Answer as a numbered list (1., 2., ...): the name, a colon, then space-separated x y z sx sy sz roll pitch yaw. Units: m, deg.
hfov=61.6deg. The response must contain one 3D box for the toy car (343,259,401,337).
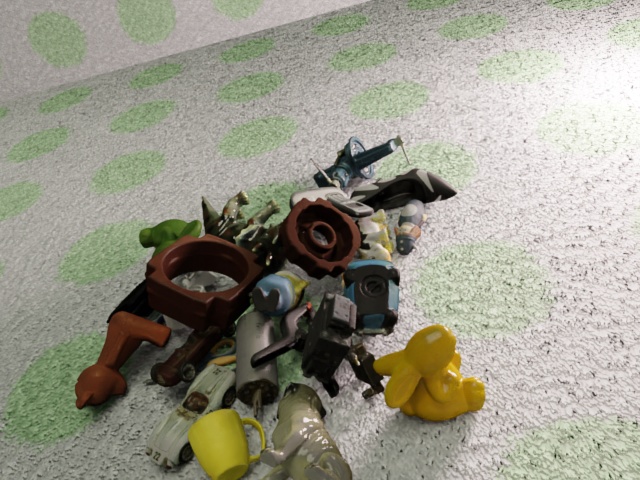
1. toy car: 0.101 0.121 1.024 0.109 0.102 0.162 -4 55 4

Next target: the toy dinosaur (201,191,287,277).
1. toy dinosaur: -0.200 -0.014 1.296 0.405 0.131 0.192 10 44 38

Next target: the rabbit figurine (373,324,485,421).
1. rabbit figurine: 0.169 0.200 0.851 0.162 0.173 0.122 -13 42 -2

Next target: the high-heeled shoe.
1. high-heeled shoe: 0.189 -0.100 1.285 0.249 0.086 0.145 10 45 38

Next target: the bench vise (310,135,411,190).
1. bench vise: 0.103 -0.204 1.388 0.241 0.128 0.223 -21 11 28

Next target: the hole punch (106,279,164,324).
1. hole punch: -0.388 0.145 1.198 0.116 0.092 0.142 -23 28 46

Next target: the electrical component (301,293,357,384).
1. electrical component: 0.016 0.161 0.927 0.058 0.134 0.115 19 34 -9

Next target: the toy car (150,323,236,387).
1. toy car: -0.244 0.208 1.045 0.089 0.053 0.202 -14 22 35

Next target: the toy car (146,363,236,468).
1. toy car: -0.223 0.307 0.949 0.074 0.056 0.202 13 46 32

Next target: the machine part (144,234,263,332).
1. machine part: -0.234 0.083 1.092 0.202 0.087 0.201 20 34 16

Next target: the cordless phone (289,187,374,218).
1. cordless phone: 0.025 -0.064 1.233 0.146 0.088 0.184 -10 16 -27

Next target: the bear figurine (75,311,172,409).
1. bear figurine: -0.391 0.245 1.057 0.132 0.120 0.196 23 70 -15

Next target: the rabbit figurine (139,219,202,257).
1. rabbit figurine: -0.335 0.025 1.255 0.159 0.121 0.170 -21 24 0

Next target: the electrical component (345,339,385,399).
1. electrical component: 0.072 0.221 0.925 0.045 0.102 0.078 -29 16 -24

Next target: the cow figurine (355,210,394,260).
1. cow figurine: 0.110 0.008 1.189 0.098 0.068 0.167 -14 35 12

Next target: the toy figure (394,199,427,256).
1. toy figure: 0.200 -0.029 1.214 0.064 0.058 0.154 -36 21 44

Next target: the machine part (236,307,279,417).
1. machine part: -0.119 0.217 1.005 0.079 0.079 0.243 -14 38 3

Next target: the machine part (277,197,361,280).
1. machine part: -0.002 -0.003 1.119 0.179 0.056 0.179 16 54 -24

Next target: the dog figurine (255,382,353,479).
1. dog figurine: -0.003 0.317 0.840 0.172 0.121 0.190 31 31 4

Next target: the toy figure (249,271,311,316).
1. toy figure: -0.084 0.110 1.064 0.082 0.089 0.180 31 12 8
